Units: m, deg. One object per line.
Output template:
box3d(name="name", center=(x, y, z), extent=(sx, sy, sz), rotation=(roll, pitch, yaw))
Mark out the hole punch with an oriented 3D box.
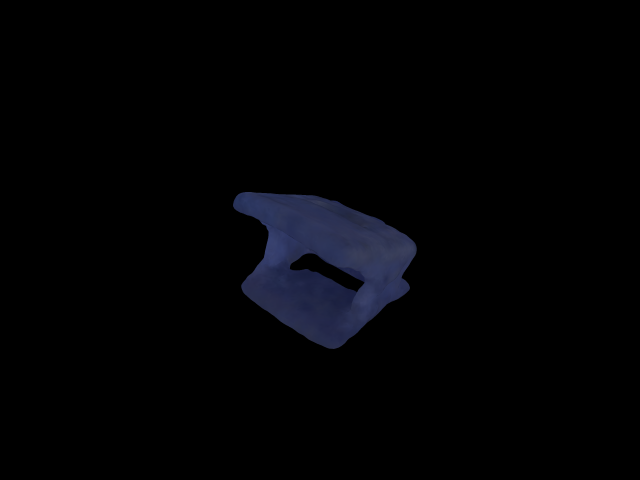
box3d(name="hole punch", center=(0.004, 0.001, 0.400), extent=(0.108, 0.091, 0.101), rotation=(27, 44, 33))
